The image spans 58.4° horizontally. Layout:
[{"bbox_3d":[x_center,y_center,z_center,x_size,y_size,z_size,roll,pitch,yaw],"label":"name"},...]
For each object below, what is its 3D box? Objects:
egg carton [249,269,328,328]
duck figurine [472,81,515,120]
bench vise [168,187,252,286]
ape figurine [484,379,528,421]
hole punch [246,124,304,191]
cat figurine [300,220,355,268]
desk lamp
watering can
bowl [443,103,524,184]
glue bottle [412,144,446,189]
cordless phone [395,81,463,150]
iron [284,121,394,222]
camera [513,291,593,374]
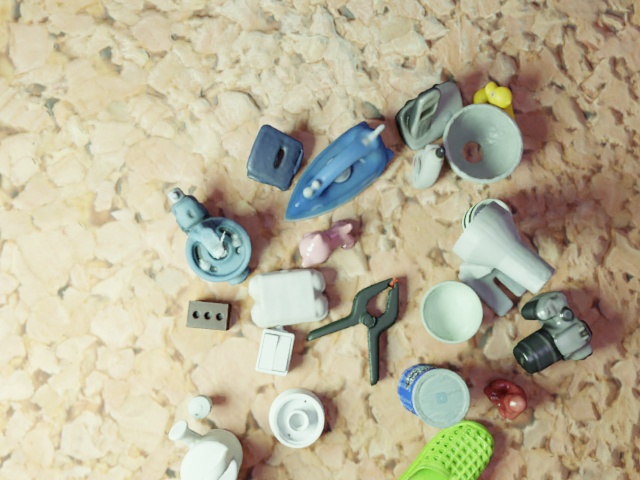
[{"bbox_3d":[-0.061,0.111,1.111,0.150,0.069,0.107,-7,83,-6],"label":"egg carton"},{"bbox_3d":[0.372,-0.283,1.193,0.077,0.086,0.104,-35,86,-8],"label":"duck figurine"},{"bbox_3d":[-0.215,-0.005,1.038,0.207,0.219,0.121,34,81,1],"label":"bench vise"},{"bbox_3d":[0.369,0.310,1.107,0.076,0.092,0.078,1,82,-4],"label":"ape figurine"},{"bbox_3d":[-0.087,-0.163,1.136,0.101,0.091,0.109,20,81,-1],"label":"hole punch"},{"bbox_3d":[0.010,0.004,1.107,0.128,0.117,0.067,-30,85,-8],"label":"cat figurine"},{"bbox_3d":[0.339,0.037,1.081,0.203,0.213,0.118,43,81,2],"label":"desk lamp"},{"bbox_3d":[-0.197,0.394,0.997,0.173,0.194,0.101,30,81,0],"label":"watering can"},{"bbox_3d":[0.326,-0.190,1.182,0.167,0.074,0.167,1,82,-5],"label":"bowl"},{"bbox_3d":[0.216,-0.153,1.118,0.037,0.173,0.078,-2,82,-4],"label":"glue bottle"},{"bbox_3d":[0.228,-0.264,1.128,0.148,0.185,0.094,-36,86,-8],"label":"cordless phone"},{"bbox_3d":[0.030,-0.131,1.116,0.258,0.141,0.118,-42,87,-9],"label":"iron"},{"bbox_3d":[0.447,0.190,1.126,0.137,0.100,0.143,-29,85,-8],"label":"camera"}]
